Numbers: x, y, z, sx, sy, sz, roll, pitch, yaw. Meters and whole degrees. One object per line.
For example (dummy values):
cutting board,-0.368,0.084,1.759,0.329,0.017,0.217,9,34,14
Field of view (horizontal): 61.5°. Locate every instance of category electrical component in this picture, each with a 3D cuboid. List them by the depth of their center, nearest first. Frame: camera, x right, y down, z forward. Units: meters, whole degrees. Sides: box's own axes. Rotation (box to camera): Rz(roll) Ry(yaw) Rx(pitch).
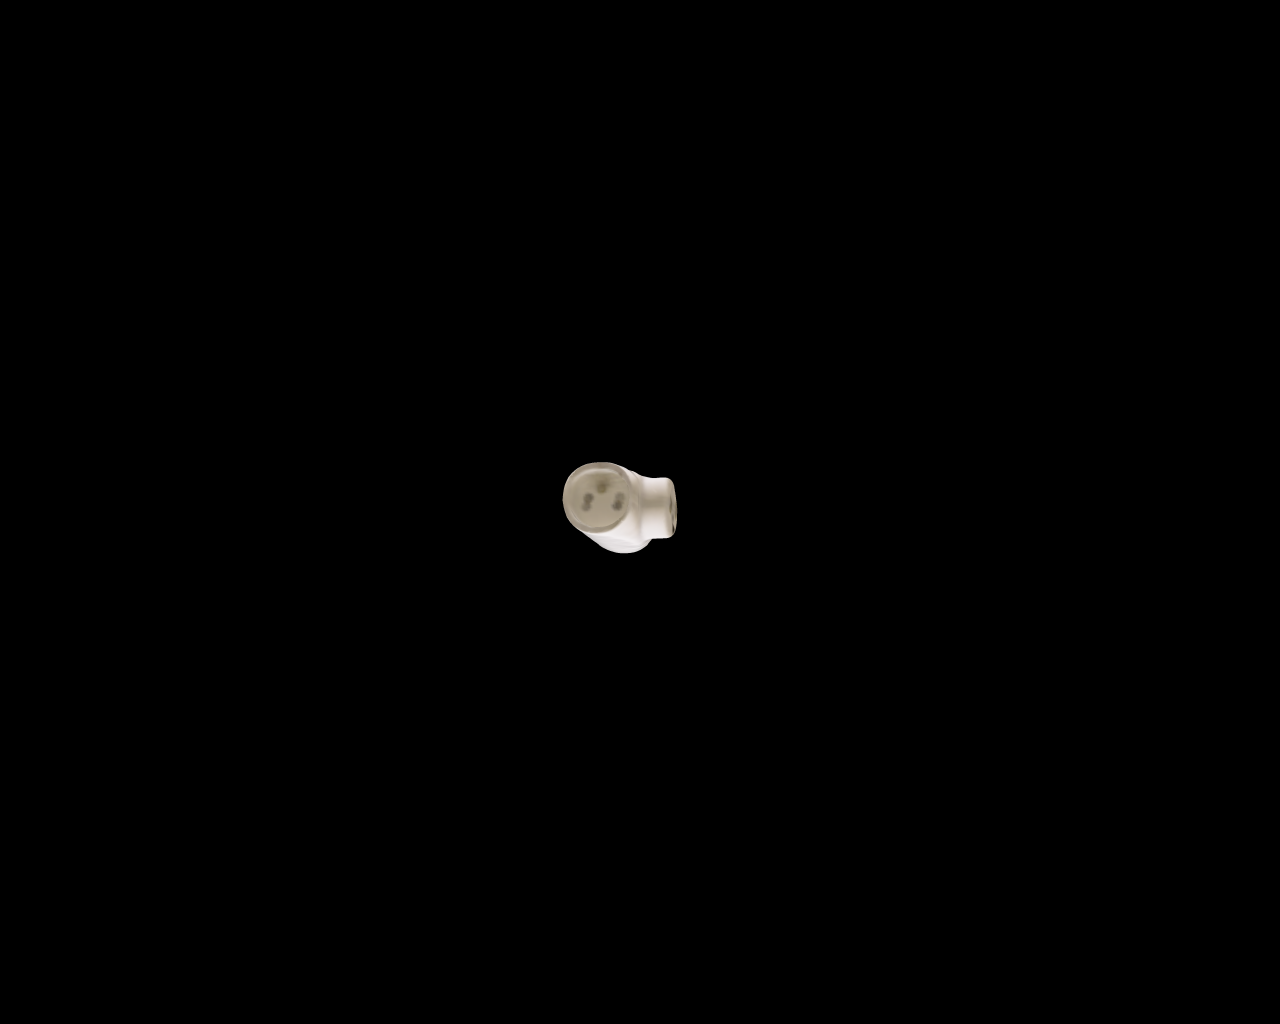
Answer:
electrical component,0.001,-0.003,0.650,0.079,0.044,0.077,-2,-12,11
